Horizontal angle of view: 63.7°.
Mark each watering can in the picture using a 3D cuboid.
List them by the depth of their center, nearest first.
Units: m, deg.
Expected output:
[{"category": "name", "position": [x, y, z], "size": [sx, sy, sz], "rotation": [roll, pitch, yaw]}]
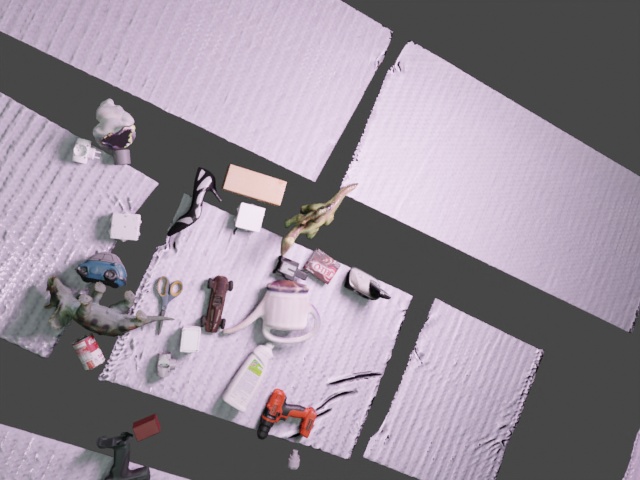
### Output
[{"category": "watering can", "position": [-0.166, 0.254, 1.839], "size": [0.347, 0.104, 0.225], "rotation": [5, 89, -7]}]

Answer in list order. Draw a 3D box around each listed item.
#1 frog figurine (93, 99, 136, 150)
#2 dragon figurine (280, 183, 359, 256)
[{"category": "frog figurine", "position": [-0.688, -0.379, 1.700], "size": [0.138, 0.120, 0.162], "rotation": [-37, 65, -4]}, {"category": "dragon figurine", "position": [0.006, -0.092, 1.820], "size": [0.413, 0.242, 0.122], "rotation": [-42, 97, -10]}]
